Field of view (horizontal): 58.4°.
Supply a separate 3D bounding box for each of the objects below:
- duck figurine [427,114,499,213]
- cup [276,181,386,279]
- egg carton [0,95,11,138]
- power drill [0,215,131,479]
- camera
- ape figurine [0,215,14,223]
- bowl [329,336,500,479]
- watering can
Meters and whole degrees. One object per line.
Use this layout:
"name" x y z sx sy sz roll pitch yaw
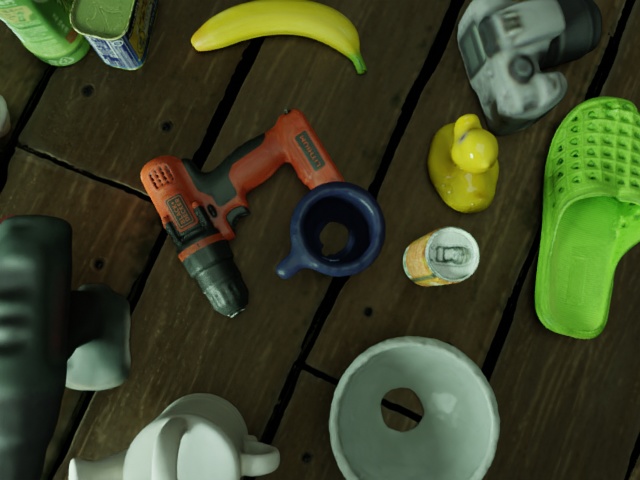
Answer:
"duck figurine" 0.160 -0.083 0.606 0.077 0.086 0.104 -11 85 -4
"cup" 0.005 0.002 0.582 0.118 0.095 0.091 -39 87 -6
"egg carton" -0.384 -0.089 0.580 0.107 0.069 0.150 15 83 -2
"power drill" -0.230 0.099 0.500 0.075 0.208 0.230 -3 84 -3
"camera" 0.236 -0.205 0.616 0.137 0.100 0.143 -16 85 -5
"ape figurine" -0.314 0.009 0.563 0.078 0.092 0.076 40 83 1
"bowl" 0.089 0.180 0.579 0.167 0.074 0.167 0 84 -3
"watering can" -0.126 0.204 0.503 0.173 0.194 0.101 -25 86 -6
